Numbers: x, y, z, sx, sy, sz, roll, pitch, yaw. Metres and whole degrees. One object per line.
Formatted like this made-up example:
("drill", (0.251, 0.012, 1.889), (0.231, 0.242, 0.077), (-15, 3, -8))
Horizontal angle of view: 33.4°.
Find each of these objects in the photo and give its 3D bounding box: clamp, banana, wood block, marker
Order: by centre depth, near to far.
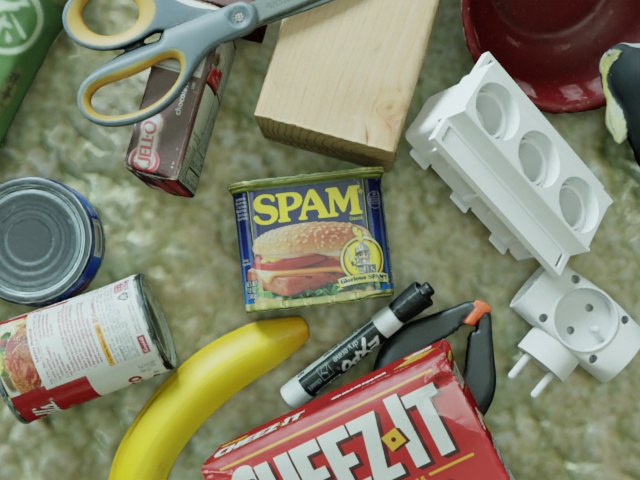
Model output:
("wood block", (0.032, -0.158, 0.686), (0.091, 0.090, 0.206), (16, 86, 2))
("marker", (0.025, 0.067, 0.687), (0.121, 0.020, 0.020), (-40, 86, 14))
("clamp", (0.050, 0.109, 0.691), (0.120, 0.039, 0.171), (24, 85, -2))
("banana", (-0.084, 0.122, 0.695), (0.069, 0.037, 0.198), (32, 89, -21))

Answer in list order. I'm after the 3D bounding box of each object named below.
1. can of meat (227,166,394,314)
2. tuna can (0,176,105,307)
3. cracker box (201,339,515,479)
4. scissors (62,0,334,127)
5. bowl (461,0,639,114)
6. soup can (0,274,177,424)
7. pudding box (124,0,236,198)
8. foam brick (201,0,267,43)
("can of meat", (-0.005, 0.001, 0.691), (0.102, 0.057, 0.084), (-6, 88, 0))
("tuna can", (-0.188, 0.001, 0.705), (0.086, 0.034, 0.086), (0, 85, 1))
("cracker box", (0.049, 0.192, 0.636), (0.164, 0.072, 0.214), (-26, 88, 5))
("scissors", (-0.065, -0.143, 0.633), (0.201, 0.016, 0.096), (-35, 86, -4))
("bowl", (0.159, -0.166, 0.681), (0.162, 0.055, 0.162), (-5, 118, -10))
("soup can", (-0.151, 0.068, 0.682), (0.102, 0.068, 0.068), (-20, 85, -1))
("pudding box", (-0.087, -0.088, 0.683), (0.039, 0.090, 0.113), (17, 85, 1))
("foam brick", (-0.059, -0.167, 0.694), (0.053, 0.078, 0.051), (14, 87, 2))
